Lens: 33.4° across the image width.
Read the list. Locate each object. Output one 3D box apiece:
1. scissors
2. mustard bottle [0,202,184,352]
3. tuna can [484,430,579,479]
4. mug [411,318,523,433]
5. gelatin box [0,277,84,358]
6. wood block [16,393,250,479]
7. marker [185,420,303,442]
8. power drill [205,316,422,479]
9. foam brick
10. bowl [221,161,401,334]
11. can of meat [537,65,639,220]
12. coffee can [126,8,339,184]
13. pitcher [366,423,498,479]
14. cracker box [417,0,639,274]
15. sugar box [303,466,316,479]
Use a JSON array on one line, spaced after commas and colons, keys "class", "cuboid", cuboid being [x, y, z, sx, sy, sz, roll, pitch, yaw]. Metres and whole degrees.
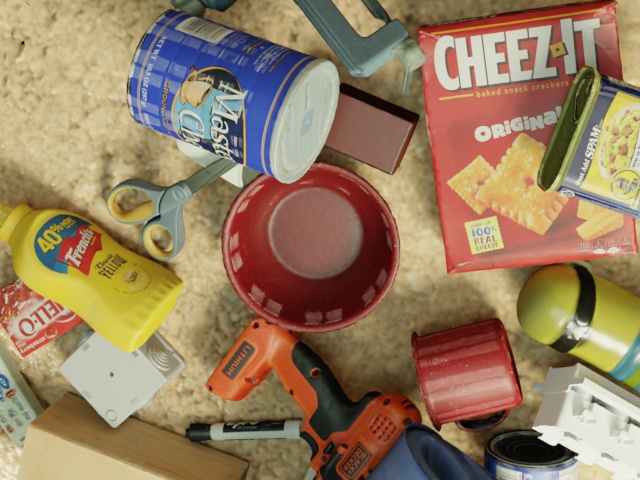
[{"class": "scissors", "cuboid": [-0.121, -0.027, 0.977, 0.202, 0.016, 0.096, -6, 119, 41]}, {"class": "mustard bottle", "cuboid": [-0.231, 0.023, 1.015, 0.191, 0.096, 0.058, 32, 131, 4]}, {"class": "tuna can", "cuboid": [0.192, 0.204, 0.971, 0.086, 0.086, 0.034, 2, 103, 12]}, {"class": "mug", "cuboid": [0.137, 0.128, 0.966, 0.081, 0.093, 0.117, -15, 118, 11]}, {"class": "gelatin box", "cuboid": [-0.280, 0.065, 1.072, 0.089, 0.030, 0.073, -29, 96, 18]}, {"class": "wood block", "cuboid": [-0.187, 0.241, 1.065, 0.206, 0.090, 0.091, 19, 108, 8]}, {"class": "marker", "cuboid": [-0.077, 0.191, 1.064, 0.121, 0.020, 0.020, -4, 103, 14]}, {"class": "power drill", "cuboid": [-0.019, 0.173, 0.998, 0.188, 0.057, 0.185, 42, 108, 19]}, {"class": "foam brick", "cuboid": [0.041, -0.099, 0.943, 0.078, 0.053, 0.051, 24, 109, 6]}, {"class": "bowl", "cuboid": [-0.006, 0.001, 0.974, 0.162, 0.055, 0.162, 2, 106, 6]}, {"class": "can of meat", "cuboid": [0.229, -0.074, 0.832, 0.084, 0.057, 0.102, 18, 102, -5]}, {"class": "coffee can", "cuboid": [-0.069, -0.117, 0.862, 0.140, 0.102, 0.103, 22, 108, 18]}, {"class": "pitcher", "cuboid": [0.052, 0.288, 0.906, 0.243, 0.149, 0.145, -51, 53, 13]}, {"class": "cracker box", "cuboid": [0.177, -0.086, 0.905, 0.164, 0.072, 0.214, -6, 102, 13]}, {"class": "sugar box", "cuboid": [0.058, 0.281, 1.042, 0.176, 0.048, 0.093, 24, 107, 4]}]
